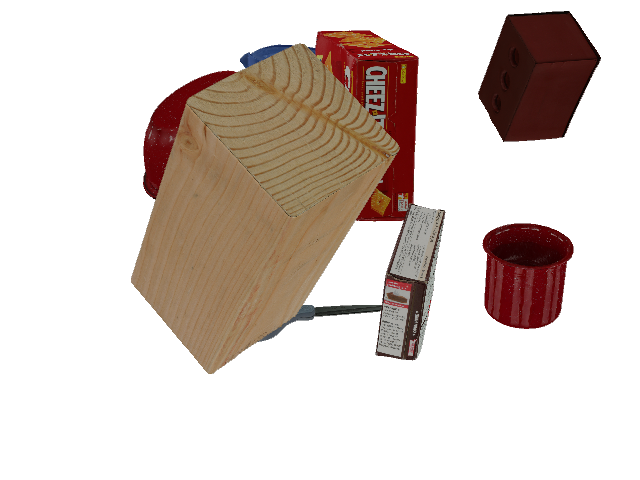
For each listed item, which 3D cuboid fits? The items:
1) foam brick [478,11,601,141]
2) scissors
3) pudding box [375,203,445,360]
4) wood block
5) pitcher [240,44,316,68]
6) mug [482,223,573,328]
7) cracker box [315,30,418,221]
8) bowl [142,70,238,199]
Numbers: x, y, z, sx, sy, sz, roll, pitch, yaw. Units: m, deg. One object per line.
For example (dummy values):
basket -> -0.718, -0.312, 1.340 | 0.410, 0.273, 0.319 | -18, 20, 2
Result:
foam brick -> 0.152, -0.115, 0.753 | 0.051, 0.053, 0.078 | -8, -38, -18
scissors -> -0.023, 0.089, 1.196 | 0.201, 0.016, 0.096 | 4, 24, -5
pudding box -> 0.079, 0.035, 0.927 | 0.039, 0.090, 0.113 | 9, 36, 8
wood block -> -0.043, -0.012, 0.666 | 0.090, 0.091, 0.206 | -33, -15, -32
pitcher -> -0.030, -0.132, 1.426 | 0.144, 0.243, 0.149 | -3, 24, -22
mug -> 0.213, 0.033, 1.133 | 0.093, 0.081, 0.117 | -6, 30, -7
cracker box -> 0.043, -0.128, 1.127 | 0.072, 0.164, 0.214 | -3, 18, -9
bowl -> -0.100, -0.105, 0.961 | 0.162, 0.055, 0.162 | -20, 32, 13
